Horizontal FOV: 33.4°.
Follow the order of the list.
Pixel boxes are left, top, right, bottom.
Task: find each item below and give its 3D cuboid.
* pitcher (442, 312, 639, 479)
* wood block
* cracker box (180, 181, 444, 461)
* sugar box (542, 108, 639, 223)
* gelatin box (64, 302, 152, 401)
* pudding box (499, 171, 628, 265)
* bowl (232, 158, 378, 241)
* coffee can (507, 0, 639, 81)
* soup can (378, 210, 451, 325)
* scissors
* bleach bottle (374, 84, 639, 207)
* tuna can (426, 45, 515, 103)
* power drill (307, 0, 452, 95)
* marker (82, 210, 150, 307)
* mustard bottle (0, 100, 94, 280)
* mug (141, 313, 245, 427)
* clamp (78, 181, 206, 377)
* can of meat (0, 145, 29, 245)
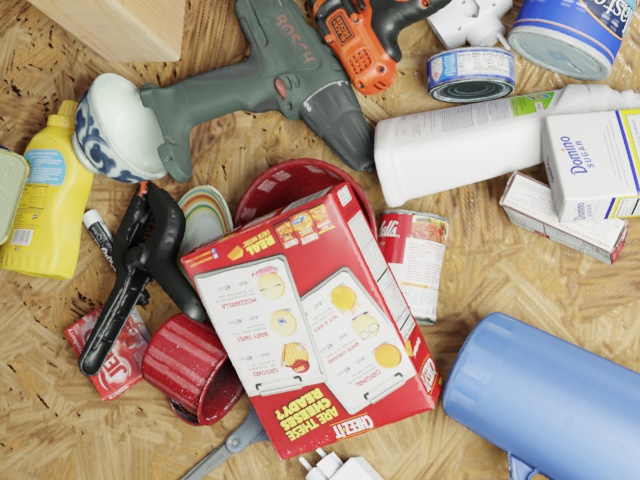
[{"bbox_3d":[0.229,0.171,0.938,0.243,0.149,0.145,27,126,20],"label":"pitcher"},{"bbox_3d":[-0.216,-0.256,1.082,0.090,0.206,0.091,1,81,14],"label":"wood block"},{"bbox_3d":[-0.005,0.074,0.979,0.164,0.072,0.213,-23,98,22],"label":"cracker box"},{"bbox_3d":[0.289,-0.069,0.935,0.176,0.048,0.093,-5,59,2],"label":"sugar box"},{"bbox_3d":[-0.213,0.112,1.111,0.073,0.030,0.089,-34,74,7],"label":"gelatin box"},{"bbox_3d":[0.227,-0.019,0.988,0.114,0.090,0.039,24,88,17],"label":"pudding box"},{"bbox_3d":[-0.007,0.001,1.053,0.162,0.055,0.162,0,89,27],"label":"bowl"},{"bbox_3d":[0.252,-0.236,1.012,0.103,0.102,0.140,23,87,17],"label":"coffee can"},{"bbox_3d":[0.086,0.027,1.029,0.068,0.068,0.102,7,83,15],"label":"soup can"},{"bbox_3d":[-0.064,0.209,1.064,0.096,0.016,0.202,37,91,17],"label":"scissors"},{"bbox_3d":[0.180,-0.099,1.011,0.251,0.102,0.068,-11,118,12],"label":"bleach bottle"},{"bbox_3d":[0.146,-0.159,1.035,0.086,0.086,0.034,-3,82,14],"label":"tuna can"},{"bbox_3d":[0.073,-0.262,1.054,0.188,0.057,0.184,-37,66,24],"label":"power drill"},{"bbox_3d":[-0.216,0.020,1.134,0.020,0.020,0.121,-37,74,6],"label":"marker"},{"bbox_3d":[-0.286,-0.056,1.141,0.096,0.058,0.191,3,80,40],"label":"mustard bottle"},{"bbox_3d":[-0.124,0.134,1.063,0.082,0.093,0.117,28,125,22],"label":"mug"},{"bbox_3d":[-0.167,0.024,1.067,0.165,0.036,0.210,-20,50,34],"label":"clamp"},{"bbox_3d":[-0.351,-0.051,1.126,0.057,0.084,0.102,16,95,-25],"label":"can of meat"}]
